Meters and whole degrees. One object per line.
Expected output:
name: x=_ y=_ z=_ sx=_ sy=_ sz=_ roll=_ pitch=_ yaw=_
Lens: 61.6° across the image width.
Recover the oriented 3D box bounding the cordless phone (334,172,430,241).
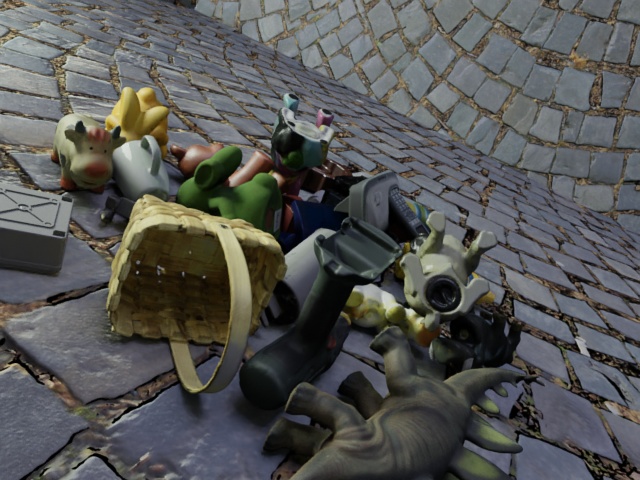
cordless phone: x=0.128 y=-0.023 z=0.928 sx=0.184 sy=0.088 sz=0.146 roll=51 pitch=34 yaw=8

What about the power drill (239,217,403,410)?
power drill: x=0.008 y=0.077 z=0.608 sx=0.086 sy=0.207 sz=0.232 roll=40 pitch=31 yaw=13

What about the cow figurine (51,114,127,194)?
cow figurine: x=-0.359 y=-0.140 z=0.828 sx=0.085 sy=0.127 sz=0.195 roll=2 pitch=29 yaw=-34

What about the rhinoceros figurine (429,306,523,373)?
rhinoceros figurine: x=0.227 y=0.151 z=0.790 sx=0.073 sy=0.112 sz=0.190 roll=22 pitch=5 yaw=40

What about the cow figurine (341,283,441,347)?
cow figurine: x=0.095 y=0.108 z=0.804 sx=0.167 sy=0.068 sz=0.098 roll=21 pitch=16 yaw=-10

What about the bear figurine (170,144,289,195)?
bear figurine: x=-0.171 y=-0.129 z=0.986 sx=0.196 sy=0.132 sz=0.120 roll=44 pitch=-5 yaw=31

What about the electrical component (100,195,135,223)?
electrical component: x=-0.273 y=-0.032 z=0.789 sx=0.102 sy=0.045 sz=0.078 roll=24 pitch=-5 yaw=-5

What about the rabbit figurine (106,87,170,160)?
rabbit figurine: x=-0.326 y=-0.184 z=0.956 sx=0.122 sy=0.162 sz=0.173 roll=29 pitch=39 yaw=-19

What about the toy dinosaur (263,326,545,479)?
toy dinosaur: x=0.106 y=0.201 z=0.579 sx=0.471 sy=0.105 sz=0.199 roll=-19 pitch=55 yaw=-45

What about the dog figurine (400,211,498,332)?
dog figurine: x=0.171 y=0.061 z=0.808 sx=0.121 sy=0.172 sz=0.190 roll=32 pitch=-15 yaw=7

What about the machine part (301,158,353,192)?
machine part: x=-0.005 y=-0.159 z=1.280 sx=0.179 sy=0.056 sz=0.179 roll=21 pitch=23 yaw=-9

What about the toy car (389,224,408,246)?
toy car: x=0.109 y=-0.024 z=1.062 sx=0.202 sy=0.089 sz=0.053 roll=1 pitch=32 yaw=-38

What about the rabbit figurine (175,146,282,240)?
rabbit figurine: x=-0.156 y=-0.060 z=0.850 sx=0.170 sy=0.158 sz=0.121 roll=13 pitch=31 yaw=13

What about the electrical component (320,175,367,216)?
electrical component: x=0.052 y=-0.067 z=1.065 sx=0.058 sy=0.114 sz=0.134 roll=31 pitch=25 yaw=27

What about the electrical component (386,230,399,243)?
electrical component: x=0.107 y=0.013 z=0.998 sx=0.048 sy=0.074 sz=0.119 roll=31 pitch=29 yaw=14

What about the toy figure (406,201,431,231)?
toy figure: x=0.185 y=-0.051 z=1.186 sx=0.180 sy=0.089 sz=0.082 roll=12 pitch=18 yaw=-20

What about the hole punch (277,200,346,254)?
hole punch: x=-0.002 y=-0.003 z=0.920 sx=0.142 sy=0.092 sz=0.116 roll=10 pitch=30 yaw=-36

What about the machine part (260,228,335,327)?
machine part: x=-0.023 y=0.048 z=0.773 sx=0.079 sy=0.079 sz=0.243 roll=30 pitch=34 yaw=15

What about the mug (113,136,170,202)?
mug: x=-0.278 y=-0.105 z=0.864 sx=0.081 sy=0.109 sz=0.107 roll=5 pitch=43 yaw=-47

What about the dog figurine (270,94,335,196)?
dog figurine: x=-0.056 y=-0.151 z=1.036 sx=0.108 sy=0.219 sz=0.192 roll=17 pitch=40 yaw=-11
